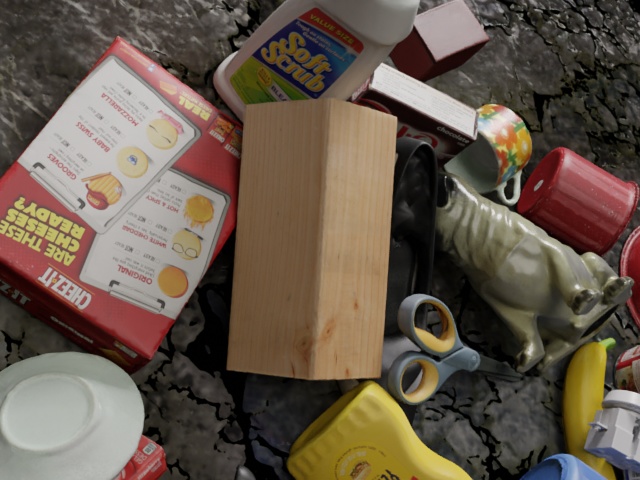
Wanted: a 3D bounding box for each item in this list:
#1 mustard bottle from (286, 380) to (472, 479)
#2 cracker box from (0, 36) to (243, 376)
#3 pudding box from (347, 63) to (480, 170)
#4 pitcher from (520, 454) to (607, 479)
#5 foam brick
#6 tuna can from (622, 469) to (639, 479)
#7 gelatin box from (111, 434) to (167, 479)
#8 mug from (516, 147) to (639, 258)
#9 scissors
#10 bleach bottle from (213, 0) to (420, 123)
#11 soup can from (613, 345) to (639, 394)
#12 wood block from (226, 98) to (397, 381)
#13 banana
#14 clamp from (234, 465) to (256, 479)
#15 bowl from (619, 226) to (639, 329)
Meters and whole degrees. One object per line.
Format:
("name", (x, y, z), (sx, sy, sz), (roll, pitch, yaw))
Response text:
("mustard bottle", (0.071, 0.207, 0.833), (0.096, 0.058, 0.191), (-44, 95, 12))
("cracker box", (-0.153, -0.028, 0.828), (0.164, 0.072, 0.213), (35, 59, -9))
("pudding box", (0.073, -0.105, 0.962), (0.113, 0.090, 0.039), (21, 61, -18))
("pitcher", (0.269, 0.279, 0.873), (0.243, 0.145, 0.149), (39, 58, -4))
("foam brick", (0.114, -0.193, 1.042), (0.078, 0.051, 0.053), (-26, 82, -32))
("tuna can", (0.309, 0.216, 0.963), (0.086, 0.034, 0.086), (21, 60, -42))
("gelatin box", (-0.163, 0.156, 0.745), (0.089, 0.030, 0.073), (28, 52, 29))
("mug", (0.244, -0.041, 1.030), (0.081, 0.093, 0.117), (30, 28, -8))
("scissors", (0.112, 0.114, 0.890), (0.201, 0.016, 0.096), (44, 66, -44))
("bleach bottle", (0.003, -0.166, 0.855), (0.102, 0.251, 0.068), (49, 57, -1))
("soup can", (0.332, 0.120, 0.991), (0.068, 0.102, 0.068), (10, 65, -23))
("wood block", (-0.005, 0.001, 0.827), (0.090, 0.091, 0.206), (7, 85, -51))
("banana", (0.250, 0.173, 0.966), (0.069, 0.037, 0.198), (15, 64, -21))
("clamp", (-0.094, 0.277, 0.733), (0.164, 0.036, 0.210), (-18, 90, 0))
("bowl", (0.383, 0.044, 1.076), (0.161, 0.055, 0.162), (10, 65, -23))
